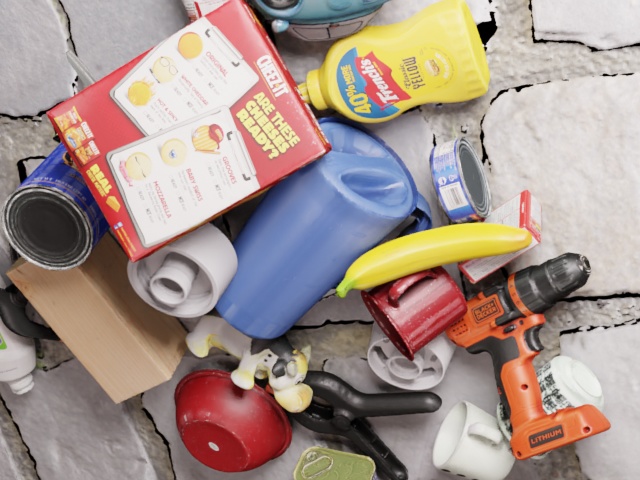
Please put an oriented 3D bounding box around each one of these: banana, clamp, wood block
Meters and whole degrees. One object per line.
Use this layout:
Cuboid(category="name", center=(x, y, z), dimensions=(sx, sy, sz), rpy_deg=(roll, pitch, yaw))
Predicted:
Cuboid(category="banana", center=(0.108, 0.017, 1.057), dimensions=(0.198, 0.069, 0.037), rpy_deg=(-18, 122, 1))
Cuboid(category="clamp", center=(-0.358, 0.052, 1.284), dimensions=(0.120, 0.039, 0.171), rpy_deg=(-51, 124, -9))
Cuboid(category="clamp", center=(0.039, 0.203, 1.284), dimensions=(0.210, 0.036, 0.165), rpy_deg=(26, 131, 2))
Cuboid(category="wood block", center=(-0.256, 0.079, 1.259), dimensions=(0.091, 0.090, 0.206), rpy_deg=(-26, 110, 26))

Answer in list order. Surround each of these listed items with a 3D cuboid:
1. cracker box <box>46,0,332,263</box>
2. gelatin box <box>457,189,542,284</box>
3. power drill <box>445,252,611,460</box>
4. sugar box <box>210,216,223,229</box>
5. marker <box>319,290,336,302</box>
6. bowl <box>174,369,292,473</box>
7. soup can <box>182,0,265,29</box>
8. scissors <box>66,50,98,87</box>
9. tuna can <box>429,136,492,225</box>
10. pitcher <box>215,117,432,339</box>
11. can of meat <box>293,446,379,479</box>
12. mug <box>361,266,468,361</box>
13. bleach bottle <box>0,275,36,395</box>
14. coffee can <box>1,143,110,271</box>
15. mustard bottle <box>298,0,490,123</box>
Cuboid(category="cracker box", center=(-0.120, -0.101, 1.002), dimensions=(0.214, 0.072, 0.164), rpy_deg=(-29, 92, 10))
Cuboid(category="gelatin box", center=(0.187, -0.003, 1.104), dimensions=(0.089, 0.073, 0.030), rpy_deg=(-36, 109, 29))
Cuboid(category="power drill", center=(0.233, 0.124, 1.124), dimensions=(0.185, 0.057, 0.188), rpy_deg=(-33, 69, 38))
Cuboid(category="sugar box", center=(-0.151, -0.074, 1.137), dimensions=(0.048, 0.093, 0.176), rpy_deg=(3, 120, 16))
Cuboid(category="marker", center=(-0.002, 0.062, 1.224), dimensions=(0.121, 0.020, 0.020), rpy_deg=(-22, 113, 25))
Cuboid(category="bowl", center=(-0.119, 0.237, 1.322), dimensions=(0.162, 0.055, 0.162), rpy_deg=(14, 131, 16))
Cuboid(category="soup can", center=(-0.101, -0.242, 1.038), dimensions=(0.069, 0.068, 0.102), rpy_deg=(-9, 117, 19))
Cuboid(category="scissors", center=(-0.198, -0.092, 1.074), dimensions=(0.201, 0.016, 0.096), rpy_deg=(41, 124, -8))
Cuboid(category="tuna can", center=(0.142, -0.059, 1.074), dimensions=(0.034, 0.086, 0.086), rpy_deg=(-17, 115, 24))
Cuboid(category="pitcher", center=(-0.007, 0.001, 1.132), dimensions=(0.149, 0.144, 0.243), rpy_deg=(51, 127, 14))
Cuboid(category="can of meat", center=(0.028, 0.308, 1.326), dimensions=(0.102, 0.057, 0.084), rpy_deg=(6, 140, 27))
Cuboid(category="mug", center=(0.100, 0.063, 1.128), dimensions=(0.081, 0.093, 0.117), rpy_deg=(-36, 150, -8))
Cuboid(category="bleach bottle", center=(-0.429, 0.089, 1.327), dimensions=(0.103, 0.068, 0.251), rpy_deg=(-9, 120, 20))
Cuboid(category="coffee can", center=(-0.266, -0.046, 1.155), dimensions=(0.103, 0.140, 0.103), rpy_deg=(7, 122, 11))
Cuboid(category="mustard bottle", center=(0.063, -0.166, 1.047), dimensions=(0.192, 0.058, 0.096), rpy_deg=(-13, 121, 21))
